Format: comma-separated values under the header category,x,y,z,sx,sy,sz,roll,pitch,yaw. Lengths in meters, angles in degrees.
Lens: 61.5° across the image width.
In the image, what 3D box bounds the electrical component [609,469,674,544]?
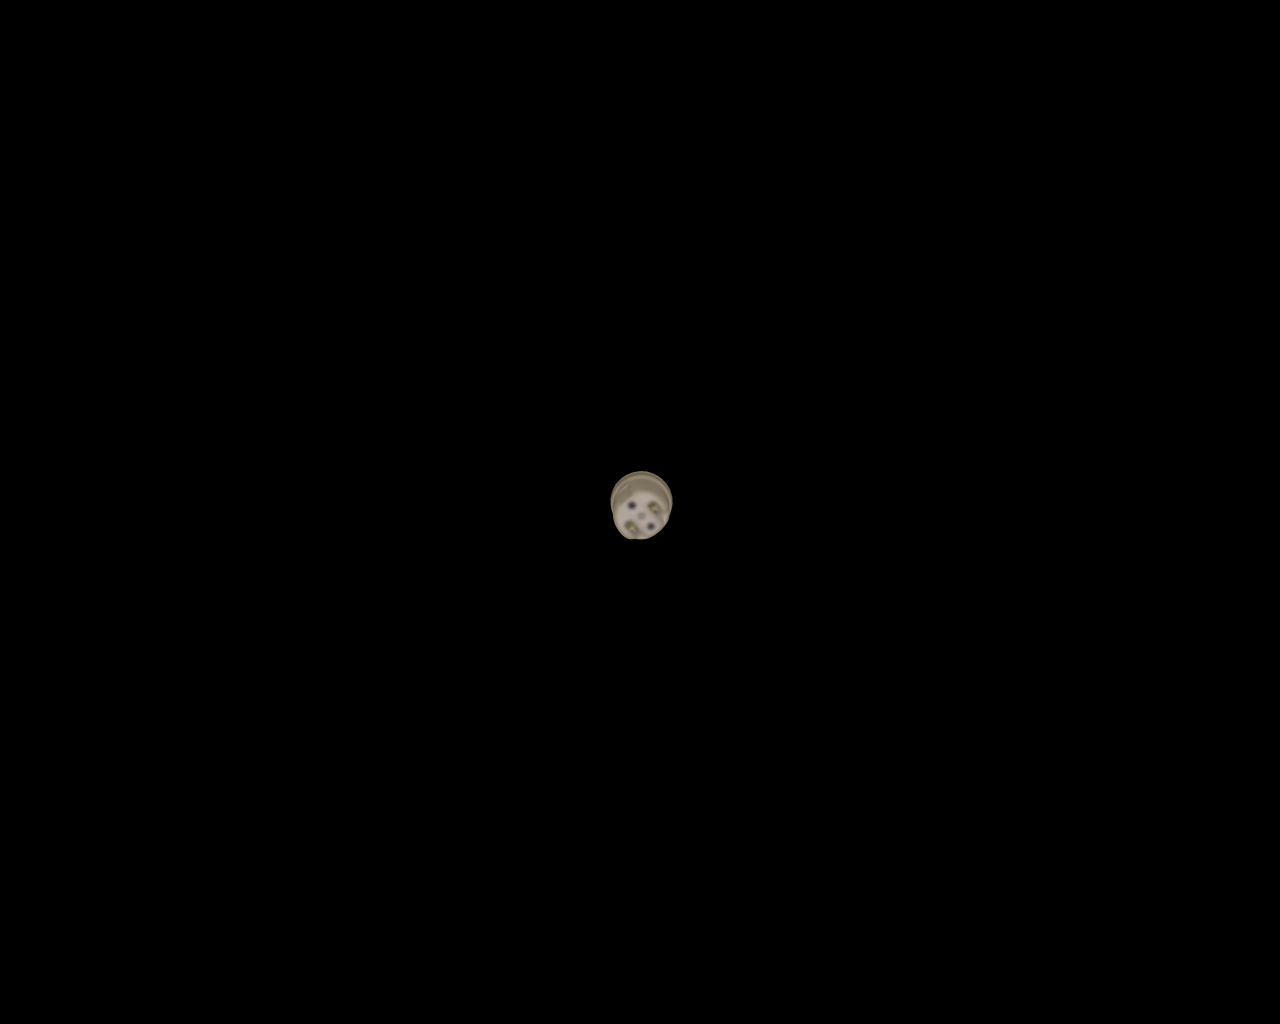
category,x,y,z,sx,sy,sz,roll,pitch,yaw
electrical component,0.001,-0.003,0.650,0.040,0.040,0.046,0,12,0
